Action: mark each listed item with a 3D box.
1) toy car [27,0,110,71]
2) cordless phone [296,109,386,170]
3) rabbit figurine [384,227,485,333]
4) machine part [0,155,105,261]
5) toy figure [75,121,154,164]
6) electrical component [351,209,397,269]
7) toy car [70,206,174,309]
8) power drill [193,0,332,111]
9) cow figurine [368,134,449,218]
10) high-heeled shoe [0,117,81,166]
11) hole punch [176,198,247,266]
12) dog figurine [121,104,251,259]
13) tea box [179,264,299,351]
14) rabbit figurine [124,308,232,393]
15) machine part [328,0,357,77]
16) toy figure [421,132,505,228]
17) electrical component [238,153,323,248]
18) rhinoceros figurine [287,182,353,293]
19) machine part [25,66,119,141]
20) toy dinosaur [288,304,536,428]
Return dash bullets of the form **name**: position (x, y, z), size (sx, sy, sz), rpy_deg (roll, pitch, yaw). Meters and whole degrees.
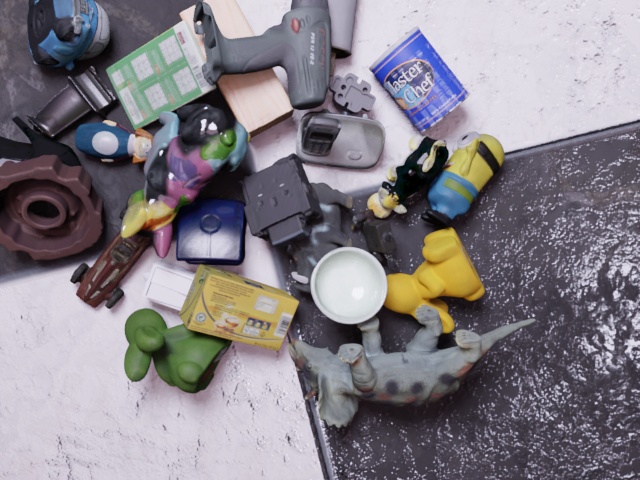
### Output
- **toy car**: position (-0.383, -0.332, 0.835), size (0.103, 0.162, 0.109), rpy_deg (-4, 86, -49)
- **cordless phone**: position (0.038, -0.168, 0.850), size (0.147, 0.184, 0.088), rpy_deg (7, 90, -5)
- **rabbit figurine**: position (0.185, 0.077, 0.936), size (0.173, 0.122, 0.162), rpy_deg (-25, 107, 11)
- **machine part**: position (-0.434, -0.050, 0.850), size (0.179, 0.056, 0.179), rpy_deg (-6, 126, -9)
- **toy figure**: position (-0.317, -0.155, 0.886), size (0.154, 0.058, 0.064), rpy_deg (7, 133, -7)
- **electrical component**: position (0.091, -0.001, 0.923), size (0.045, 0.078, 0.102), rpy_deg (-21, 108, -16)
- **toy car**: position (-0.335, 0.027, 0.902), size (0.089, 0.053, 0.202), rpy_deg (40, 89, -10)
- **power drill**: position (-0.079, -0.308, 0.799), size (0.207, 0.086, 0.232), rpy_deg (-9, 92, -29)
- **cow figurine**: position (0.150, -0.100, 0.909), size (0.068, 0.098, 0.167), rpy_deg (37, 97, -11)
- **high-heeled shoe**: position (-0.517, -0.108, 0.880), size (0.249, 0.086, 0.145), rpy_deg (-20, 128, 14)
- **hole punch**: position (-0.180, -0.013, 0.894), size (0.142, 0.092, 0.115), rpy_deg (1, 91, -2)
- **dog figurine**: position (-0.216, -0.085, 0.821), size (0.108, 0.192, 0.219), rpy_deg (36, 65, -45)
- **tea box**: position (-0.133, 0.113, 0.890), size (0.169, 0.068, 0.098), rpy_deg (23, 91, -28)
- **rabbit figurine**: position (-0.258, 0.181, 0.885), size (0.170, 0.159, 0.121), rpy_deg (29, 102, 8)
- **machine part**: position (0.024, -0.392, 0.882), size (0.079, 0.079, 0.243), rpy_deg (5, 94, -6)
- **toy figure**: position (0.246, -0.103, 0.927), size (0.089, 0.082, 0.180), rpy_deg (32, 84, -26)
- **electrical component**: position (-0.063, -0.058, 0.876), size (0.115, 0.058, 0.134), rpy_deg (-26, 71, 18)
- **rhinoceros figurine**: position (-0.002, -0.003, 0.917), size (0.112, 0.073, 0.190), rpy_deg (8, 94, -7)
- **machine part**: position (-0.407, -0.216, 0.880), size (0.139, 0.039, 0.084), rpy_deg (-35, 102, -3)
- **toy dinosaur**: position (0.143, 0.216, 0.888), size (0.405, 0.131, 0.191), rpy_deg (-1, 126, 3)
